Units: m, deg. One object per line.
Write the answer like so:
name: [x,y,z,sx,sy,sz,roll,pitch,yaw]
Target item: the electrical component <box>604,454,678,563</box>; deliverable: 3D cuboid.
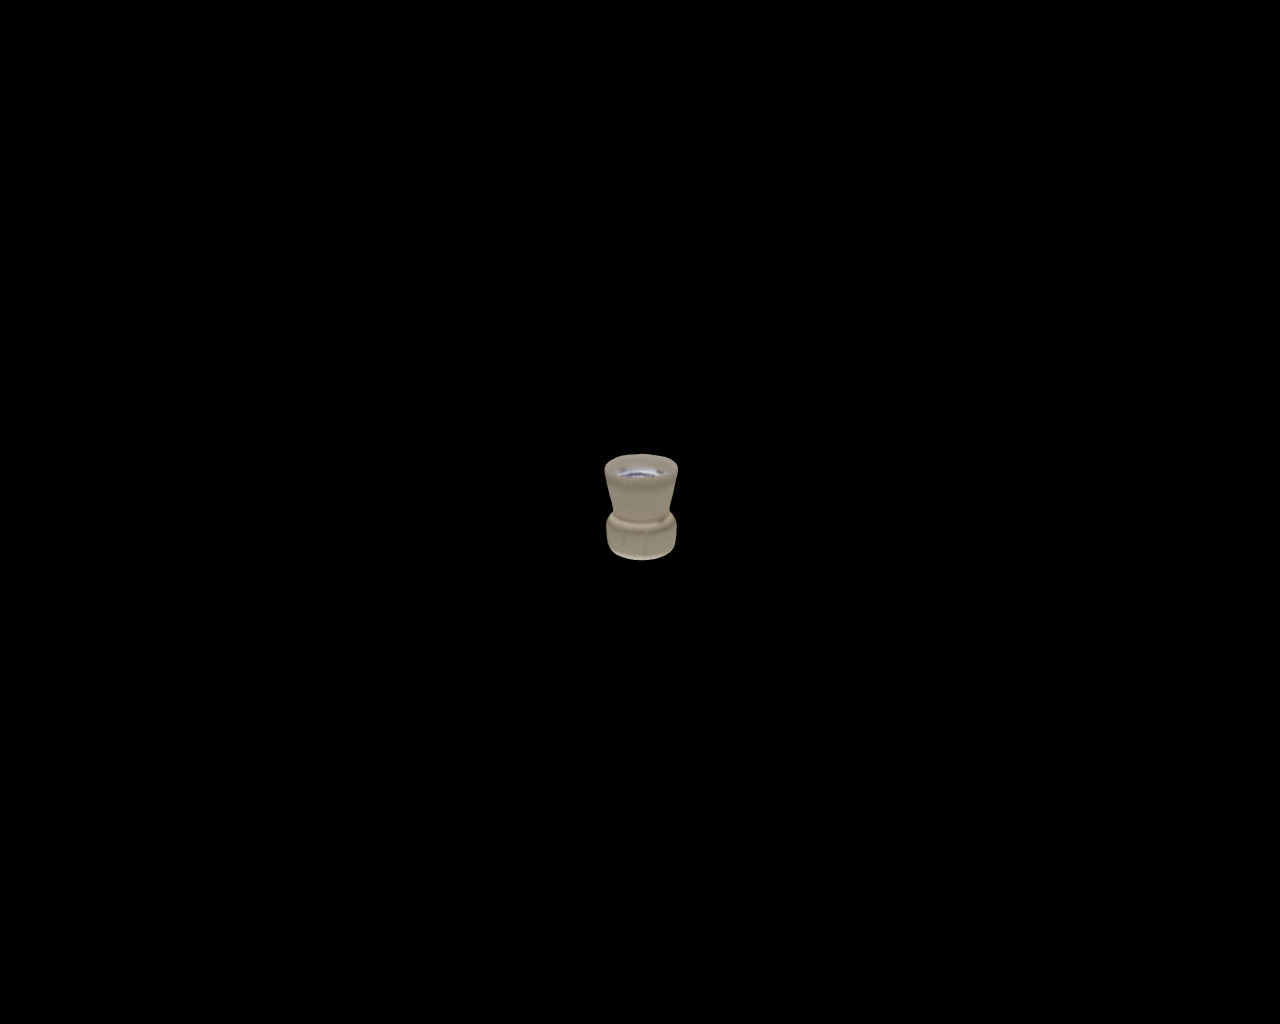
electrical component: [0.001,-0.003,0.650,0.045,0.055,0.045,0,22,0]
